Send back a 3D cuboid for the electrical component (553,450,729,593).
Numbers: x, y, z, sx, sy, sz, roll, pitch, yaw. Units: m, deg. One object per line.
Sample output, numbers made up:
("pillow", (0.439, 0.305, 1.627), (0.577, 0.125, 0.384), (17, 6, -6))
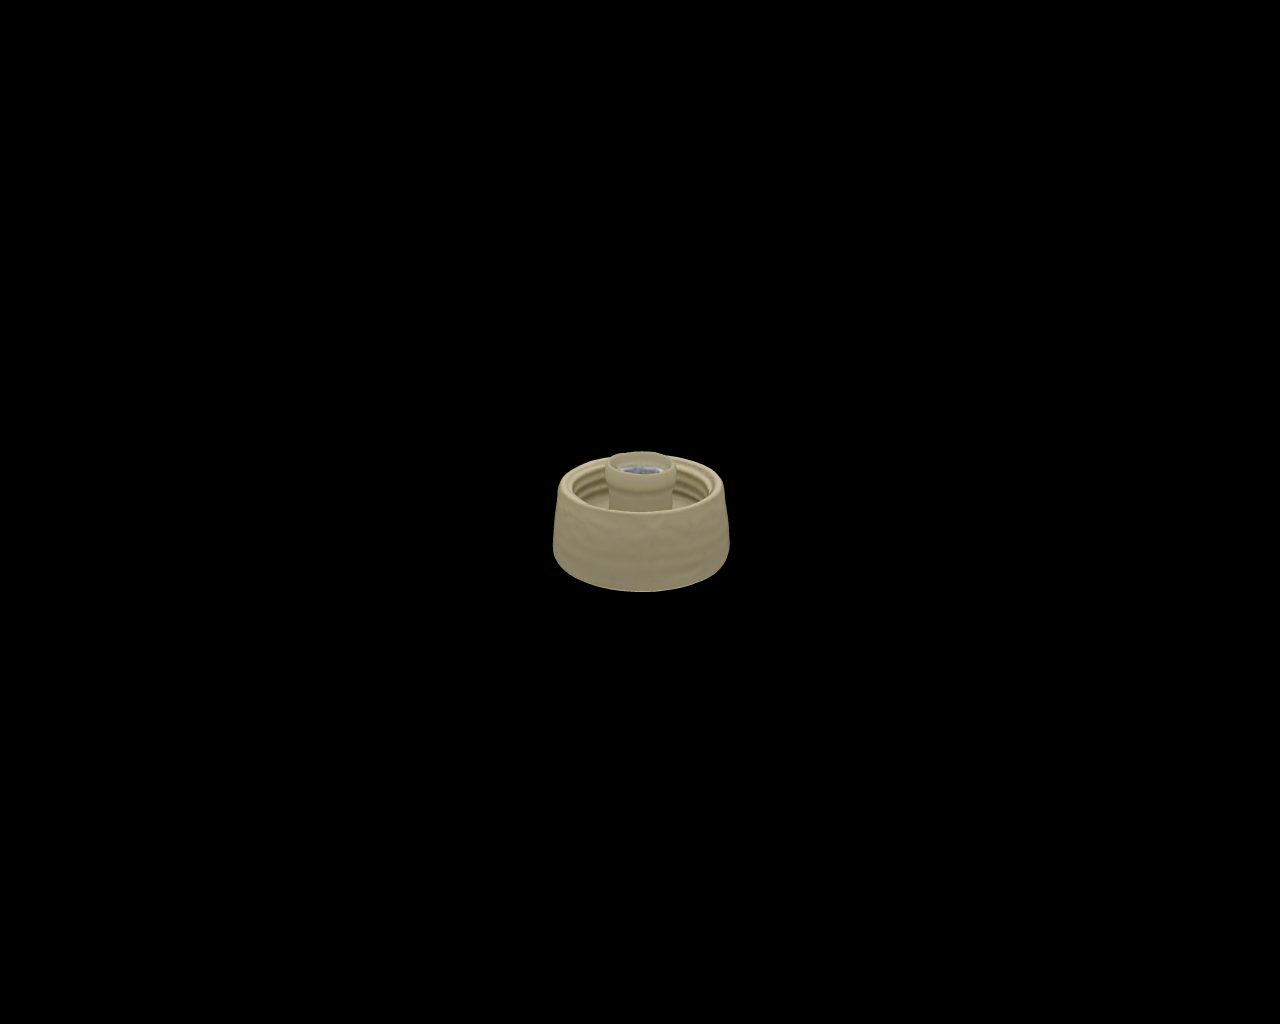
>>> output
("electrical component", (0.001, -0.003, 0.650), (0.108, 0.060, 0.108), (0, 24, 0))
